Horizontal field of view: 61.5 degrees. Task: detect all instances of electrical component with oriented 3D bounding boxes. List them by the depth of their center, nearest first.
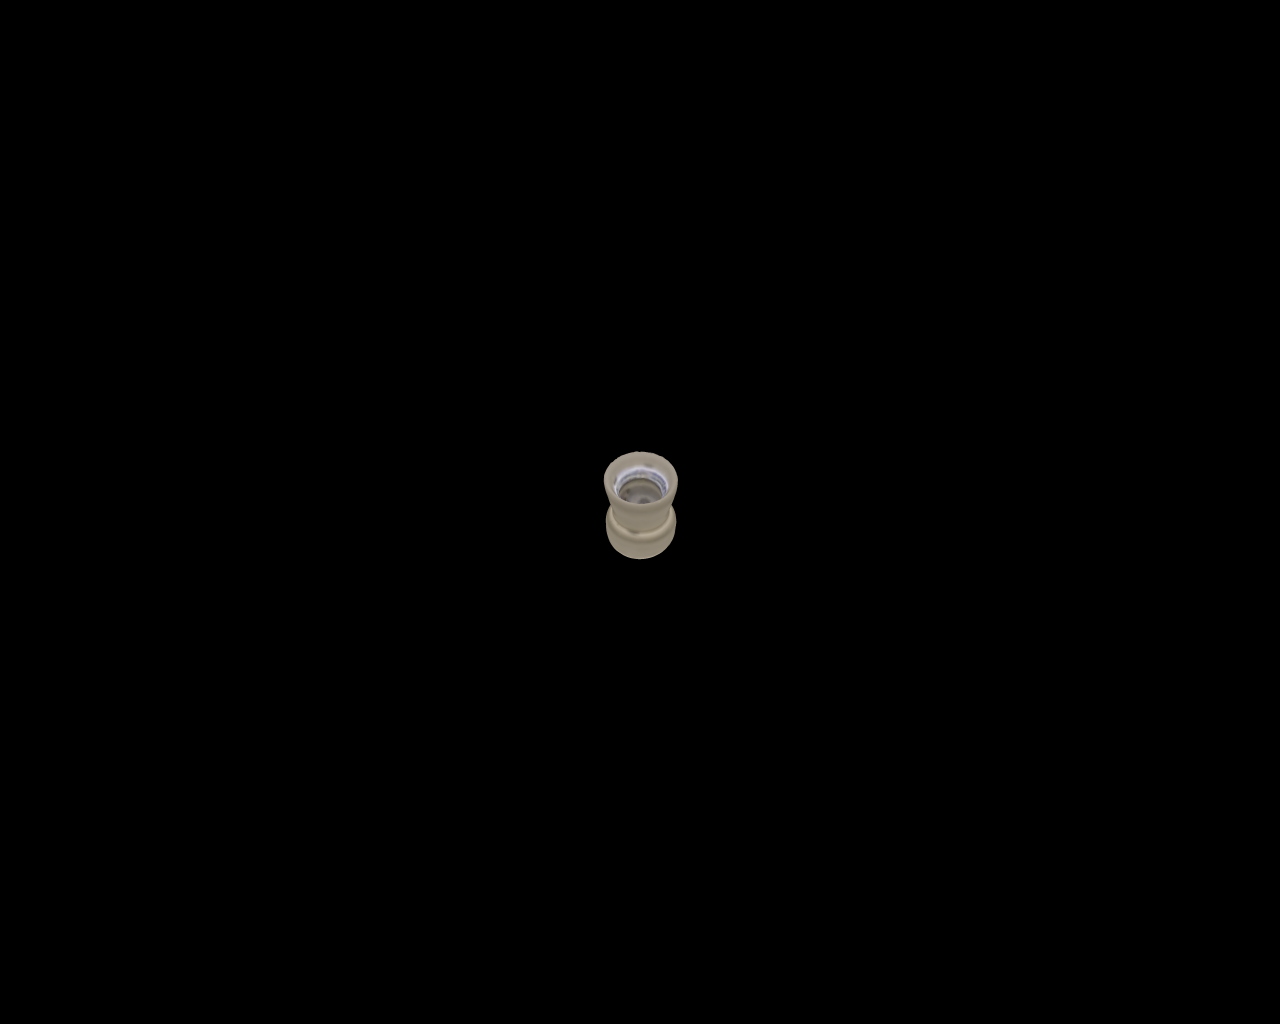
[{"bbox_3d":[0.001,-0.003,0.650,0.045,0.045,0.055,0,-41,0],"label":"electrical component"}]
